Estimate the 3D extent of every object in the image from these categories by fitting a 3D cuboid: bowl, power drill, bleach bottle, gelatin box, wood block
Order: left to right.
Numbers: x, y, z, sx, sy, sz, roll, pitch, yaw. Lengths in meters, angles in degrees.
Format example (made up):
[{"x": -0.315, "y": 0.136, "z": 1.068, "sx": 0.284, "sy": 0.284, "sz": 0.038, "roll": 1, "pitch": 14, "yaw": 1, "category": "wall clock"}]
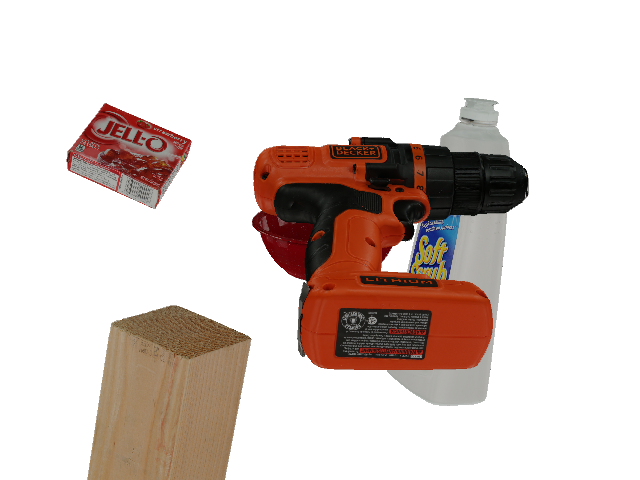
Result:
[{"x": -0.171, "y": -0.077, "z": 0.955, "sx": 0.089, "sy": 0.073, "sz": 0.030, "roll": 24, "pitch": -44, "yaw": 1, "category": "gelatin box"}, {"x": -0.137, "y": 0.173, "z": 0.933, "sx": 0.090, "sy": 0.206, "sz": 0.090, "roll": 20, "pitch": 18, "yaw": 28, "category": "wood block"}, {"x": 0.008, "y": 0.005, "z": 1.127, "sx": 0.162, "sy": 0.055, "sz": 0.162, "roll": 1, "pitch": 17, "yaw": 0, "category": "bowl"}, {"x": 0.052, "y": 0.000, "z": 0.655, "sx": 0.184, "sy": 0.057, "sz": 0.187, "roll": -1, "pitch": 33, "yaw": -3, "category": "power drill"}, {"x": 0.113, "y": 0.006, "z": 0.899, "sx": 0.068, "sy": 0.251, "sz": 0.103, "roll": 1, "pitch": 14, "yaw": -23, "category": "bleach bottle"}]
